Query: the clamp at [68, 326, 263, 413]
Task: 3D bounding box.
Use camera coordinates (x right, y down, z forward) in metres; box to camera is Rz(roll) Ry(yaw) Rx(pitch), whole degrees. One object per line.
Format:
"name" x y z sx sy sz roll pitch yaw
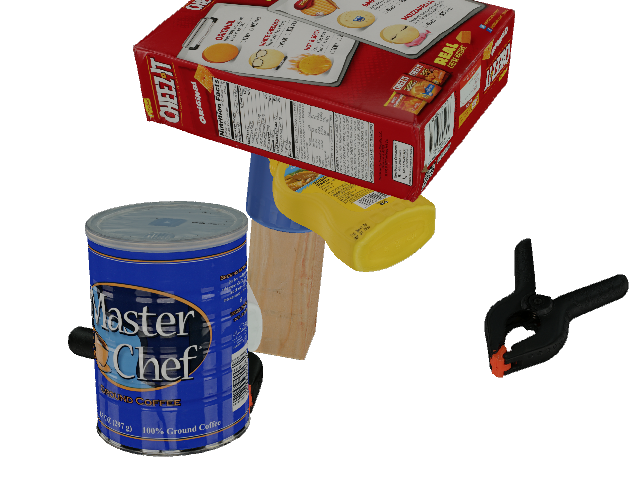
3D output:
"clamp" -0.102 0.102 0.921 0.164 0.036 0.210 -9 17 -35

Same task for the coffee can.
"coffee can" -0.097 0.054 0.693 0.103 0.140 0.103 0 16 0

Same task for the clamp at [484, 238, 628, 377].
"clamp" 0.207 0.063 1.048 0.171 0.039 0.120 -36 44 -29

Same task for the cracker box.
"cracker box" 0.006 -0.121 0.746 0.214 0.072 0.164 18 45 22

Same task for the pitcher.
"pitcher" -0.016 -0.134 1.337 0.144 0.243 0.149 4 22 -15

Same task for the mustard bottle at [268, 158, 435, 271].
"mustard bottle" 0.011 -0.044 0.991 0.096 0.058 0.192 -27 43 -27

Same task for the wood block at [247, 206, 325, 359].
"wood block" -0.047 0.043 1.432 0.090 0.206 0.090 9 23 6

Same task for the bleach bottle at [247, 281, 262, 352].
"bleach bottle" -0.137 0.038 1.140 0.102 0.068 0.251 -5 26 -16
